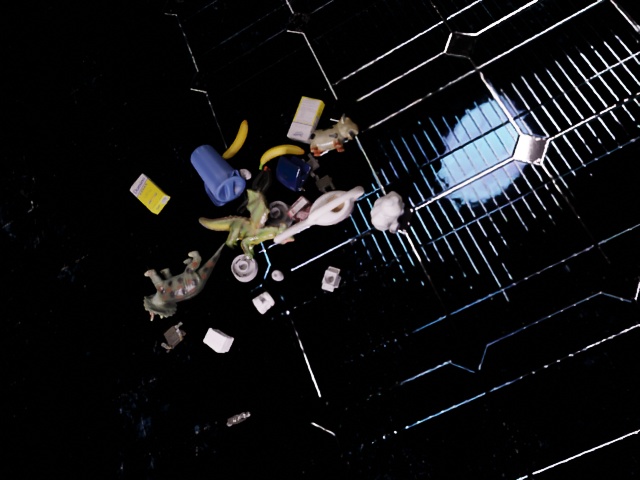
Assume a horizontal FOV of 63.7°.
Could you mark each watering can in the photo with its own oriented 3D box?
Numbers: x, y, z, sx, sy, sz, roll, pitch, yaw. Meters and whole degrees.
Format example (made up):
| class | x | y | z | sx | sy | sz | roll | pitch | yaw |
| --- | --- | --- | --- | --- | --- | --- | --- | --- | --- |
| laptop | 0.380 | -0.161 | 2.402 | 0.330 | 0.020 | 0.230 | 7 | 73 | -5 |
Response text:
| class | x | y | z | sx | sy | sz | roll | pitch | yaw |
| --- | --- | --- | --- | --- | --- | --- | --- | --- | --- |
| watering can | 0.005 | -0.091 | 1.805 | 0.346 | 0.224 | 0.104 | -31 | 86 | 9 |

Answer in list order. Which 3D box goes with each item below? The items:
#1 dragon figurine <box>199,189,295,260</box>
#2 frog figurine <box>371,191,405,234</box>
| class | x | y | z | sx | sy | sz | roll | pitch | yaw |
| --- | --- | --- | --- | --- | --- | --- | --- | --- | --- |
| dragon figurine | -0.273 | -0.076 | 1.923 | 0.414 | 0.122 | 0.241 | 31 | 99 | 23 |
| frog figurine | 0.226 | -0.105 | 1.760 | 0.124 | 0.157 | 0.137 | 36 | 90 | 26 |
